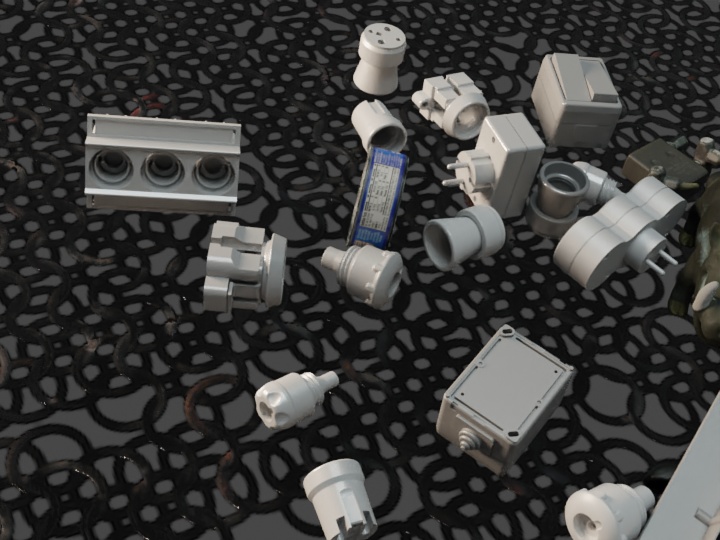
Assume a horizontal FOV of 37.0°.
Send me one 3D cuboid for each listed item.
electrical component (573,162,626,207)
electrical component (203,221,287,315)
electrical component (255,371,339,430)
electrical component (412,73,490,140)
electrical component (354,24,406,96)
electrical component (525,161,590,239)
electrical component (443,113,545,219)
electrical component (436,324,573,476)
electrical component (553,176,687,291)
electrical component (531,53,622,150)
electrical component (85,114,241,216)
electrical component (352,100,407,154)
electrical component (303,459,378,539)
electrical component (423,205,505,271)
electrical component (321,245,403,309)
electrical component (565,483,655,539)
[{"bbox_3d":[0.217,-0.073,0.977,0.061,0.035,0.035,25,47,8],"label":"electrical component"},{"bbox_3d":[-0.087,-0.001,0.829,0.057,0.058,0.078,6,46,-3],"label":"electrical component"},{"bbox_3d":[-0.042,0.089,0.768,0.061,0.035,0.035,-23,55,-32],"label":"electrical component"},{"bbox_3d":[0.092,-0.155,1.021,0.066,0.048,0.055,-14,44,-24],"label":"electrical component"},{"bbox_3d":[0.019,-0.205,1.046,0.045,0.055,0.045,6,46,-6],"label":"electrical component"},{"bbox_3d":[0.172,-0.061,0.940,0.045,0.055,0.045,6,46,-6],"label":"electrical component"},{"bbox_3d":[0.108,-0.086,0.932,0.076,0.083,0.047,-9,50,-20],"label":"electrical component"},{"bbox_3d":[0.099,0.100,0.773,0.062,0.061,0.096,33,57,19],"label":"electrical component"},{"bbox_3d":[0.237,-0.023,0.918,0.138,0.052,0.074,-30,60,-32],"label":"electrical component"},{"bbox_3d":[0.210,-0.171,1.049,0.062,0.061,0.096,2,47,-10],"label":"electrical component"},{"bbox_3d":[-0.162,-0.090,0.891,0.121,0.078,0.063,3,24,-9],"label":"electrical component"},{"bbox_3d":[0.016,-0.130,0.986,0.040,0.040,0.046,-10,44,-20],"label":"electrical component"},{"bbox_3d":[-0.012,0.154,0.710,0.040,0.040,0.046,-10,56,-20],"label":"electrical component"},{"bbox_3d":[0.087,-0.028,0.899,0.055,0.045,0.045,-19,53,-28],"label":"electrical component"},{"bbox_3d":[0.000,0.000,0.855,0.062,0.048,0.048,22,46,18],"label":"electrical component"},{"bbox_3d":[0.175,0.166,0.735,0.062,0.048,0.048,-16,52,-34],"label":"electrical component"}]
